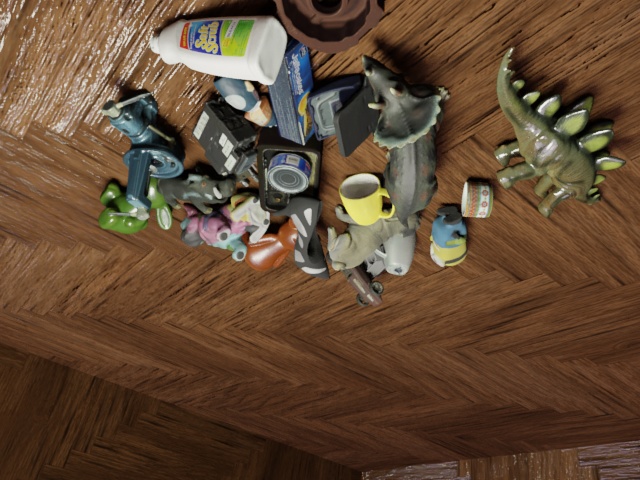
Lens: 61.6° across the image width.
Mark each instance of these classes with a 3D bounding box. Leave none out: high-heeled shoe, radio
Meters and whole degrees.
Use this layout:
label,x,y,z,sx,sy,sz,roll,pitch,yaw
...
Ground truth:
label,x,y,z,sx,sy,sz,roll,pitch,yaw
high-heeled shoe,-0.002,-0.004,1.184,0.145,0.086,0.248,-8,134,39
radio,-0.064,-0.144,1.144,0.131,0.073,0.229,8,145,2

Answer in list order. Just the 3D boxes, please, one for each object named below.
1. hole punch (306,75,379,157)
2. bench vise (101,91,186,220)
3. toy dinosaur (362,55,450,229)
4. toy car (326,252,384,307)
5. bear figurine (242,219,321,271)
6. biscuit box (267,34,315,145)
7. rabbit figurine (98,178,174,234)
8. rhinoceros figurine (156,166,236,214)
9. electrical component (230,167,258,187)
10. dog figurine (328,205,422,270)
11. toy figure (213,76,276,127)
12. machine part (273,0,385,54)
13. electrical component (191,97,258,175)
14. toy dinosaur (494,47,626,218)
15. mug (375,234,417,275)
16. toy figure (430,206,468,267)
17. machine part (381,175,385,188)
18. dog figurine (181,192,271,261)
label,x,y,z,sx,sy,sz,roll,pitch,yaw
hole punch,0.044,-0.232,0.981,0.092,0.116,0.142,33,156,34
bench vise,-0.350,-0.162,1.064,0.129,0.240,0.223,-2,159,10
toy dinosaur,0.161,-0.135,0.967,0.131,0.192,0.404,4,127,20
toy car,0.084,0.084,1.360,0.202,0.053,0.089,56,142,10
bear figurine,-0.102,-0.010,1.334,0.196,0.132,0.120,-35,129,23
biscuit box,-0.051,-0.268,0.964,0.063,0.059,0.202,26,152,24
rabbit figurine,-0.423,-0.083,1.289,0.170,0.121,0.159,-32,133,25
rhinoceros figurine,-0.276,-0.120,1.216,0.191,0.073,0.112,5,146,21
electrical component,-0.181,-0.155,1.203,0.063,0.021,0.094,-19,135,34
dog figurine,0.126,-0.005,1.218,0.191,0.172,0.121,-2,155,28
toy figure,-0.132,-0.261,1.015,0.154,0.058,0.064,38,175,-36
machine part,0.012,-0.373,0.819,0.179,0.056,0.179,7,146,4
electrical component,-0.185,-0.197,1.062,0.134,0.058,0.115,52,141,4
toy dinosaur,0.418,-0.170,0.972,0.471,0.105,0.198,25,136,-36
mug,0.180,0.025,1.295,0.109,0.107,0.080,17,143,-13
toy figure,0.303,-0.004,1.249,0.089,0.082,0.180,5,143,10
machine part,0.182,-0.134,1.132,0.084,0.039,0.139,23,145,-10
dog figurine,-0.243,-0.051,1.304,0.219,0.191,0.108,25,162,44
